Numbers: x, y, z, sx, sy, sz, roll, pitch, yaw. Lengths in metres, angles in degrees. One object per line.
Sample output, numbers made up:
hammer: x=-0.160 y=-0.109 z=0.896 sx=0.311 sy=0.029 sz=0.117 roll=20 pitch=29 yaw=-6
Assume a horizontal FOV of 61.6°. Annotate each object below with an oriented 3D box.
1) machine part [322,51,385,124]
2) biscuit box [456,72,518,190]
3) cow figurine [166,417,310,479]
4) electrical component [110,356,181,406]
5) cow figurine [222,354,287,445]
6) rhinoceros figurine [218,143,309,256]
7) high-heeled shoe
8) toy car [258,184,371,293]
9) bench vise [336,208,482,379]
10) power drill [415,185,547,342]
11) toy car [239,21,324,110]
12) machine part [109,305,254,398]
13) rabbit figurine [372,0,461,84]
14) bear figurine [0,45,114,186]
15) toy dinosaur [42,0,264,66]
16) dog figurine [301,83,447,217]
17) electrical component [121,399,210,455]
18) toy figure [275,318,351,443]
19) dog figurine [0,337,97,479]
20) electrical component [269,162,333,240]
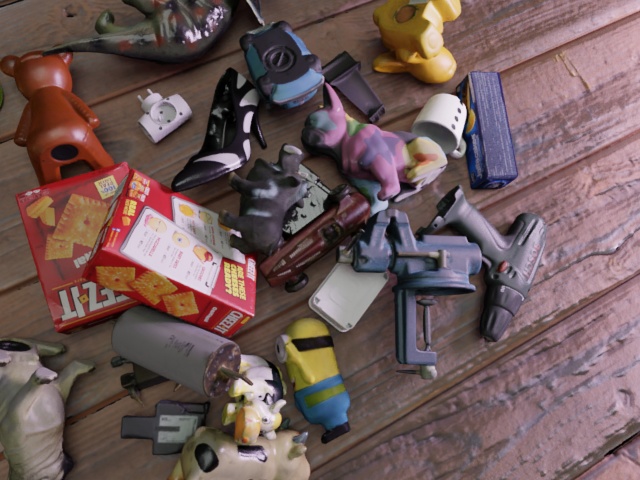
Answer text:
machine part: x=0.062 y=-0.264 z=0.938 sx=0.084 sy=0.039 sz=0.139 roll=-35 pitch=83 yaw=-20
biscuit box: x=0.292 y=-0.191 z=0.947 sx=0.063 sy=0.059 sz=0.202 roll=-3 pitch=78 yaw=-12
cow figurine: x=-0.098 y=0.306 z=0.746 sx=0.195 sy=0.086 sz=0.127 roll=25 pitch=82 yaw=-29
electrical component: x=-0.245 y=0.190 z=0.786 sx=0.102 sy=0.045 sz=0.078 roll=-22 pitch=54 yaw=-16
cow figurine: x=-0.085 y=0.222 z=0.744 sx=0.098 sy=0.167 sz=0.068 roll=14 pitch=106 yaw=-21
rhinoceros figurine: x=-0.074 y=-0.065 z=0.774 sx=0.112 sy=0.073 sz=0.190 roll=3 pitch=51 yaw=17
high-heeled shoe: x=-0.164 y=-0.174 z=0.819 sx=0.249 sy=0.086 sz=0.145 roll=-44 pitch=112 yaw=-51
toy car: x=-0.002 y=-0.002 z=0.808 sx=0.202 sy=0.053 sz=0.089 roll=-37 pitch=112 yaw=-21
bench vise: x=0.131 y=0.078 z=0.778 sx=0.223 sy=0.129 sz=0.240 roll=5 pitch=78 yaw=-21
power drill: x=0.263 y=0.023 z=0.886 sx=0.207 sy=0.086 sz=0.232 roll=36 pitch=73 yaw=4
toy car: x=-0.065 y=-0.273 z=0.885 sx=0.109 sy=0.102 sz=0.162 roll=-28 pitch=69 yaw=-10
machine part: x=-0.194 y=0.146 z=0.719 sx=0.244 sy=0.079 sz=0.079 roll=15 pitch=73 yaw=28
rabbit figurine: x=0.167 y=-0.326 z=0.920 sx=0.163 sy=0.173 sz=0.122 roll=3 pitch=70 yaw=37
bear figurine: x=-0.406 y=-0.191 z=0.821 sx=0.120 sy=0.131 sz=0.196 roll=-21 pitch=64 yaw=-14
toy dinosaur: x=-0.221 y=-0.360 z=0.865 sx=0.192 sy=0.131 sz=0.405 roll=40 pitch=75 yaw=3
dog figurine: x=0.079 y=-0.162 z=0.884 sx=0.191 sy=0.108 sz=0.219 roll=-31 pitch=82 yaw=-13
electrical component: x=-0.219 y=0.268 z=0.768 sx=0.119 sy=0.048 sz=0.075 roll=0 pitch=78 yaw=-9
toy figure: x=-0.004 y=0.205 z=0.802 sx=0.089 sy=0.082 sz=0.180 roll=-17 pitch=73 yaw=-32
dog figurine: x=-0.410 y=0.242 z=0.727 sx=0.173 sy=0.121 sz=0.190 roll=18 pitch=93 yaw=29
electrical component: x=-0.047 y=-0.060 z=0.865 sx=0.134 sy=0.058 sz=0.115 roll=37 pitch=73 yaw=0
